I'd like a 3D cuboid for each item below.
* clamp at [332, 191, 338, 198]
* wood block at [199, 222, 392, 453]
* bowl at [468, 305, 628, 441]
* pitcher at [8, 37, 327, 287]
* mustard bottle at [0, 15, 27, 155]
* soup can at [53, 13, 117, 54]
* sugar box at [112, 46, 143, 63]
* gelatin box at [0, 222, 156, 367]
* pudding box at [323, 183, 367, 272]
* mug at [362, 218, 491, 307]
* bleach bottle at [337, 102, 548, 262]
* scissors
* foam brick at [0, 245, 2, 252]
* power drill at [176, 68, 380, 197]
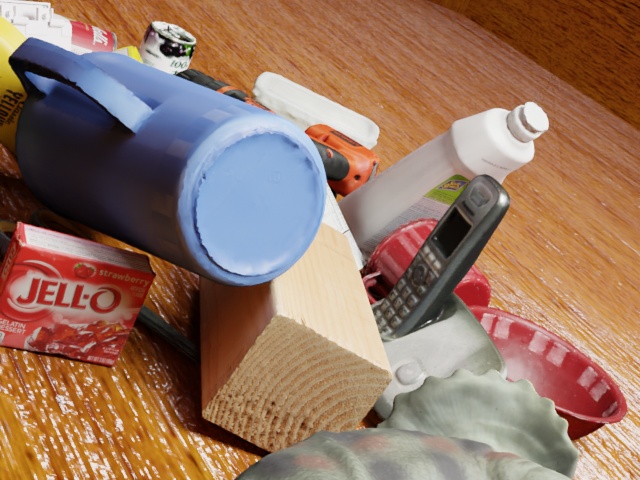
[{"bbox_3d":[-0.085,-0.097,1.147,0.210,0.036,0.164,41,20,31],"label":"clamp"},{"bbox_3d":[-0.025,0.054,0.748,0.090,0.090,0.206,30,18,-18],"label":"wood block"},{"bbox_3d":[0.173,0.122,0.899,0.162,0.055,0.162,24,20,-9],"label":"bowl"},{"bbox_3d":[-0.110,-0.056,0.721,0.149,0.145,0.243,-6,17,-34],"label":"pitcher"},{"bbox_3d":[-0.215,-0.102,0.838,0.191,0.096,0.058,28,30,-31],"label":"mustard bottle"},{"bbox_3d":[-0.274,-0.201,1.122,0.102,0.069,0.068,14,24,-31],"label":"soup can"},{"bbox_3d":[-0.201,-0.119,0.976,0.176,0.093,0.048,-112,178,-59],"label":"sugar box"},{"bbox_3d":[-0.158,0.036,0.666,0.089,0.073,0.030,16,23,-28],"label":"gelatin box"},{"bbox_3d":[-0.006,0.001,0.938,0.090,0.039,0.113,63,20,-2],"label":"pudding box"},{"bbox_3d":[0.090,0.042,0.958,0.117,0.093,0.082,-11,43,-29],"label":"mug"},{"bbox_3d":[0.115,-0.051,0.984,0.102,0.251,0.068,10,61,-35],"label":"bleach bottle"},{"bbox_3d":[-0.160,0.034,0.750,0.202,0.016,0.096,40,20,34],"label":"scissors"},{"bbox_3d":[-0.245,0.007,0.658,0.078,0.051,0.052,37,22,26],"label":"foam brick"},{"bbox_3d":[-0.042,-0.102,1.060,0.185,0.057,0.187,39,15,36],"label":"power drill"}]
